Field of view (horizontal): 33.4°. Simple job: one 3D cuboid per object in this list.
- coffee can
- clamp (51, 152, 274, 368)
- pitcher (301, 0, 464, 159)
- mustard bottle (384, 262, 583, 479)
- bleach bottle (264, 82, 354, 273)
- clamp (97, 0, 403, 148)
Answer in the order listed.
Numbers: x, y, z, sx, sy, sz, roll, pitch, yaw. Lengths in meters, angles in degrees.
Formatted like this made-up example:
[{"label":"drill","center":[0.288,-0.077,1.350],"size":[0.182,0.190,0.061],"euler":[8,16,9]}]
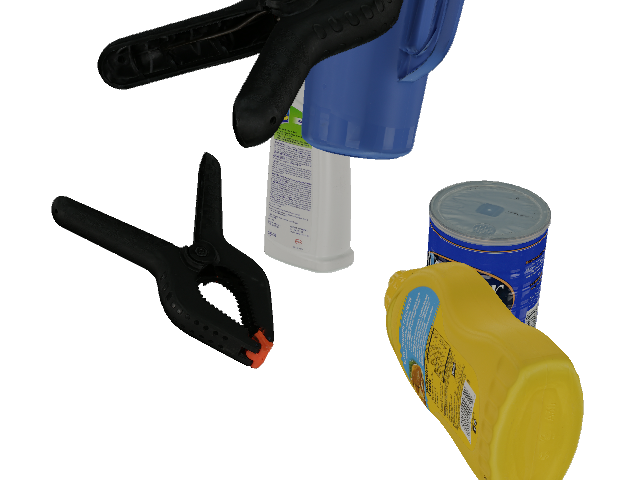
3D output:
[{"label":"coffee can","center":[0.143,0.032,0.937],"size":[0.103,0.140,0.103],"euler":[0,31,0]},{"label":"clamp","center":[-0.114,0.019,0.878],"size":[0.164,0.210,0.036],"euler":[-15,-31,-33]},{"label":"pitcher","center":[0.056,-0.200,0.976],"size":[0.145,0.243,0.149],"euler":[9,15,5]},{"label":"mustard bottle","center":[0.086,0.068,0.653],"size":[0.058,0.096,0.192],"euler":[-8,27,-18]},{"label":"bleach bottle","center":[-0.008,-0.098,1.138],"size":[0.103,0.251,0.067],"euler":[17,22,37]},{"label":"clamp","center":[-0.013,-0.102,0.527],"size":[0.171,0.039,0.120],"euler":[-32,48,-20]}]
